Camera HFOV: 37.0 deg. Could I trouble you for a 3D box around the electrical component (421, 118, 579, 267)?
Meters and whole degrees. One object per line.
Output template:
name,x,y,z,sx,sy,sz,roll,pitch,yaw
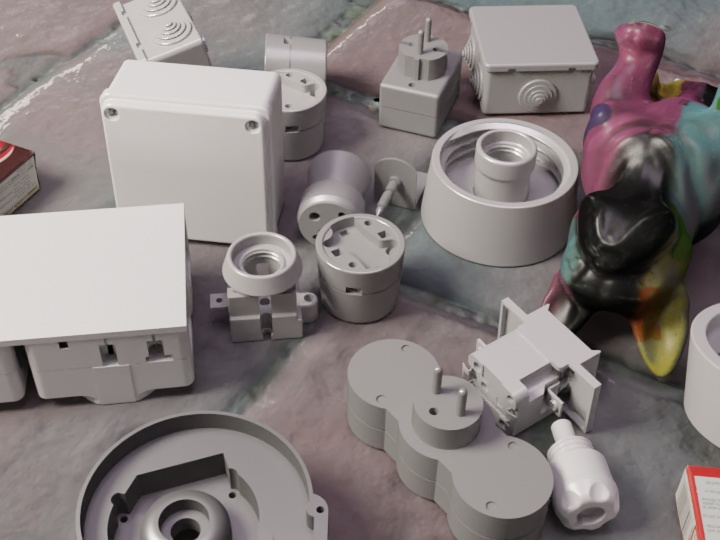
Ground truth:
electrical component,0.097,-0.061,0.733,0.108,0.060,0.108,1,44,-1

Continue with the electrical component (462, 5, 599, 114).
electrical component,0.134,-0.166,0.854,0.100,0.048,0.099,-2,43,-3

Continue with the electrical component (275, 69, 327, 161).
electrical component,-0.052,-0.114,0.795,0.055,0.047,0.055,1,44,-1

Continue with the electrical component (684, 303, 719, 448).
electrical component,0.233,0.068,0.595,0.108,0.060,0.108,3,27,-1

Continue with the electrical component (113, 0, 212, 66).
electrical component,-0.136,-0.149,0.795,0.048,0.099,0.099,-24,48,-7

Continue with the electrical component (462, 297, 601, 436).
electrical component,0.098,0.060,0.620,0.064,0.042,0.081,-27,50,-22

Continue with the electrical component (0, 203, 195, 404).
electrical component,-0.195,0.024,0.637,0.186,0.060,0.105,-4,44,-6

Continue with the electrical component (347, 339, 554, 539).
electrical component,0.046,0.081,0.572,0.052,0.073,0.138,-28,51,-27

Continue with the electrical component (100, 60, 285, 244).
electrical component,-0.107,-0.076,0.711,0.109,0.108,0.056,6,41,5

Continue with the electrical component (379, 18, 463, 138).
electrical component,0.047,-0.153,0.818,0.047,0.076,0.065,15,45,14

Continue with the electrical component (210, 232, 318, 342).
electrical component,-0.059,0.010,0.658,0.066,0.055,0.048,-4,44,-5

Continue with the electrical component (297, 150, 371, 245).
electrical component,-0.017,-0.047,0.728,0.045,0.045,0.055,5,44,4

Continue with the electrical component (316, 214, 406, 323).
electrical component,0.000,0.000,0.676,0.055,0.047,0.055,1,43,-1

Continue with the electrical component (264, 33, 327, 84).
electrical component,-0.050,-0.154,0.834,0.047,0.055,0.055,2,43,-4

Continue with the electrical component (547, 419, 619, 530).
electrical component,0.116,0.106,0.576,0.035,0.035,0.061,-4,41,-5
